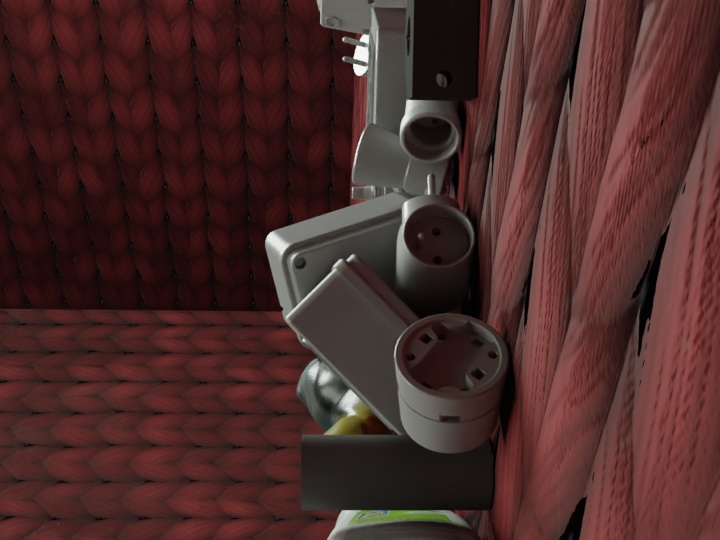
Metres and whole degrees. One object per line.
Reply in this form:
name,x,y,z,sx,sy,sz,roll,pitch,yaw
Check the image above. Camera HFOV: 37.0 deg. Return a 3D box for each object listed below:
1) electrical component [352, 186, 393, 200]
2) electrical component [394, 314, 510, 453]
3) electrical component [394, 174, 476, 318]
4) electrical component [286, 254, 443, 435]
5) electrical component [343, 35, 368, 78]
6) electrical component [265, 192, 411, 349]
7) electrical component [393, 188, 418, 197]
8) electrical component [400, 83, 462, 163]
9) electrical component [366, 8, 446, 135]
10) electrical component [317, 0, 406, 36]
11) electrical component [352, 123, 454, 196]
electrical component,0.023,-0.072,1.017,0.035,0.061,0.035,-179,90,-88
electrical component,0.045,0.057,0.534,0.055,0.055,0.047,-92,0,-46
electrical component,0.045,-0.021,0.673,0.077,0.043,0.079,95,175,-65
electrical component,0.011,0.047,0.650,0.056,0.108,0.109,-45,1,-2
electrical component,0.021,-0.180,0.925,0.044,0.079,0.077,-33,52,56
electrical component,0.000,0.000,0.743,0.057,0.113,0.078,-142,37,-64
electrical component,0.044,-0.070,0.840,0.061,0.035,0.035,-135,46,-83
electrical component,0.047,-0.099,0.710,0.046,0.040,0.040,-84,-2,-48
electrical component,0.035,-0.135,0.802,0.108,0.056,0.108,-95,6,-68
electrical component,0.013,-0.233,0.868,0.099,0.100,0.048,95,-172,-62
electrical component,0.032,-0.072,0.738,0.044,0.065,0.044,16,-90,-82
